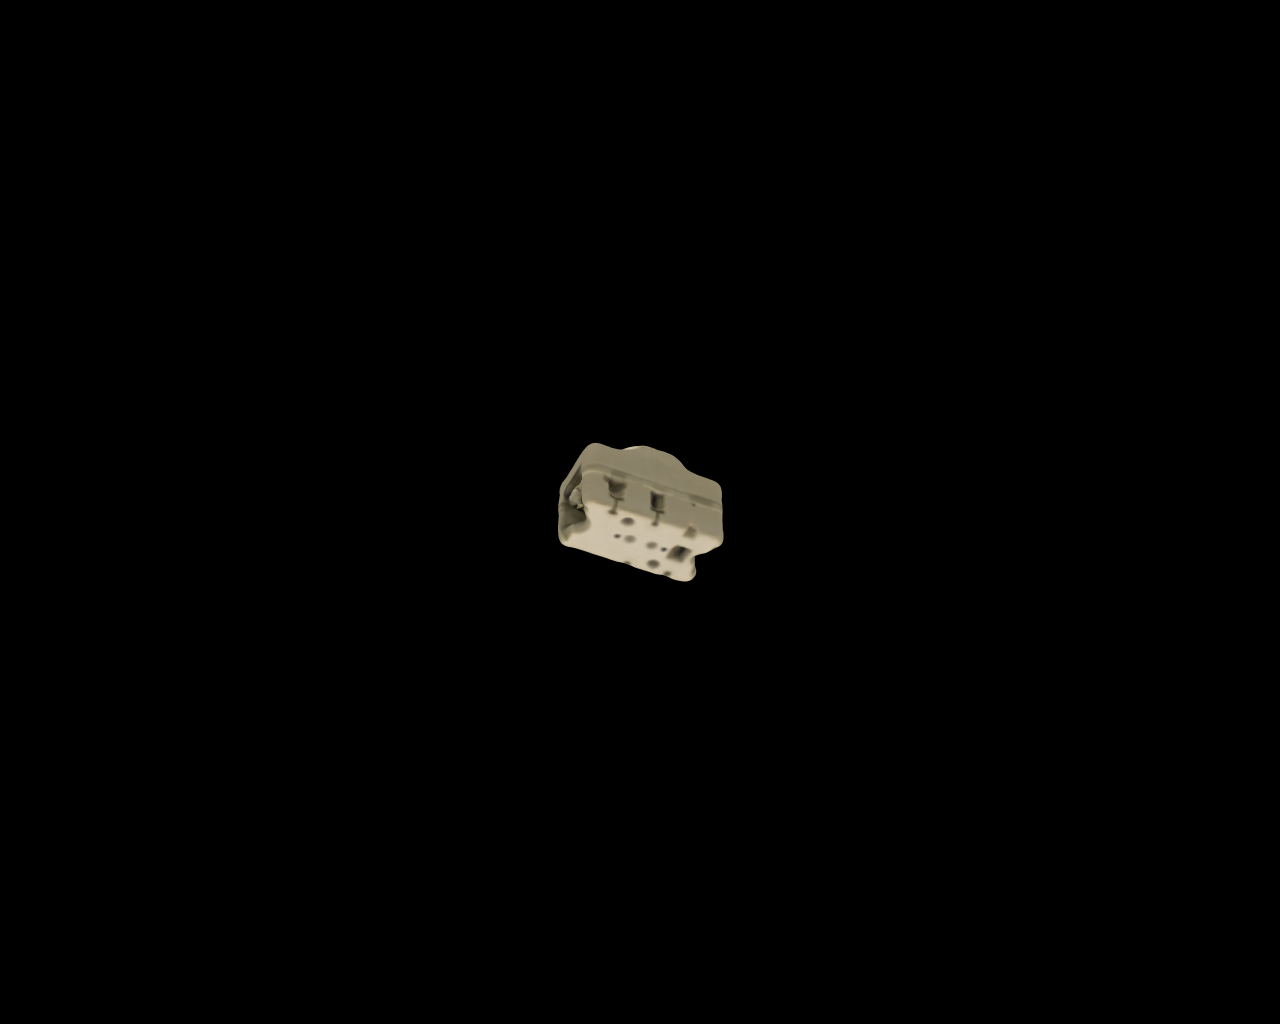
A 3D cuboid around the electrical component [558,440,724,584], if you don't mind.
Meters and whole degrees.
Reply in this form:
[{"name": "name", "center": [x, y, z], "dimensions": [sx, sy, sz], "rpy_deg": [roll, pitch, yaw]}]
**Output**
[{"name": "electrical component", "center": [0.001, -0.003, 0.650], "dimensions": [0.089, 0.056, 0.050], "rpy_deg": [18, -44, -19]}]
